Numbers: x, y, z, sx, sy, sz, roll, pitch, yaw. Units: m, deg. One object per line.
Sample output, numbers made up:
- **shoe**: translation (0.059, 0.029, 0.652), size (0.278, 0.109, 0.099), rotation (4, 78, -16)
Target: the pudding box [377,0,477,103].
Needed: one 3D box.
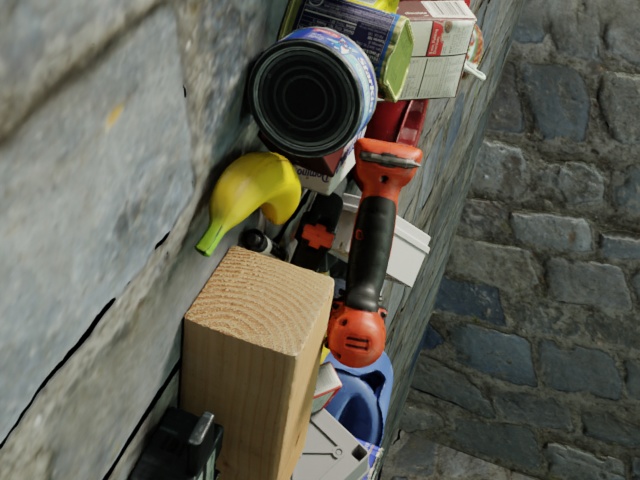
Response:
- **pudding box**: translation (0.083, -0.176, 1.003), size (0.039, 0.113, 0.090), rotation (-114, -153, -45)

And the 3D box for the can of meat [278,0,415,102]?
- **can of meat**: translation (0.023, -0.146, 0.804), size (0.102, 0.084, 0.057), rotation (22, 87, -80)

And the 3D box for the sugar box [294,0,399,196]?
- **sugar box**: translation (0.023, -0.136, 0.928), size (0.093, 0.048, 0.176), rotation (-53, 158, -57)

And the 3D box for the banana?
- **banana**: translation (-0.046, -0.035, 0.791), size (0.070, 0.037, 0.197), rotation (-54, 172, 14)

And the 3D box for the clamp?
- **clamp**: translation (-0.006, 0.001, 0.988), size (0.171, 0.039, 0.120), rotation (-65, 171, -78)

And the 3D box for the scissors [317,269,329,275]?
- **scissors**: translation (0.009, 0.042, 1.243), size (0.201, 0.016, 0.096), rotation (-39, 143, -70)

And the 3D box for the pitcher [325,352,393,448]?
- **pitcher**: translation (0.017, 0.200, 1.314), size (0.242, 0.149, 0.145), rotation (-33, 125, -78)

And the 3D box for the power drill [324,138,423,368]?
- **power drill**: translation (0.043, 0.008, 0.919), size (0.184, 0.057, 0.188), rotation (-95, -167, -85)

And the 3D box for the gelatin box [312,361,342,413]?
- **gelatin box**: translation (-0.030, 0.151, 1.006), size (0.089, 0.030, 0.073), rotation (-19, 161, -20)

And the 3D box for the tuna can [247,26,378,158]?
- **tuna can**: translation (-0.006, -0.101, 0.732), size (0.033, 0.086, 0.086), rotation (-50, 156, -59)

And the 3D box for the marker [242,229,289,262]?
- **marker**: translation (-0.045, 0.008, 0.902), size (0.121, 0.020, 0.020), rotation (46, 64, -79)

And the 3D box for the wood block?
- **wood block**: translation (-0.055, 0.119, 0.858), size (0.090, 0.090, 0.206), rotation (-61, 165, -47)

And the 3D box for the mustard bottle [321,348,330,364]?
- **mustard bottle**: translation (-0.033, 0.084, 0.976), size (0.096, 0.058, 0.191), rotation (-45, 164, -9)

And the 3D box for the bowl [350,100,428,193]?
- **bowl**: translation (0.072, -0.112, 1.195), size (0.162, 0.055, 0.162), rotation (19, 89, -80)

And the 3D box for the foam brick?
- **foam brick**: translation (-0.008, -0.087, 0.831), size (0.078, 0.053, 0.051), rotation (44, 67, -78)

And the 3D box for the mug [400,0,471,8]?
- **mug**: translation (0.104, -0.241, 1.059), size (0.093, 0.081, 0.117), rotation (-57, 162, -52)

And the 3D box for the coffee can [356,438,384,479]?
- **coffee can**: translation (-0.015, 0.243, 1.129), size (0.102, 0.140, 0.103), rotation (21, 89, -80)

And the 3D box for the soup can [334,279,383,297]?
- **soup can**: translation (0.041, 0.068, 1.321), size (0.068, 0.068, 0.102), rotation (-59, 163, -48)
